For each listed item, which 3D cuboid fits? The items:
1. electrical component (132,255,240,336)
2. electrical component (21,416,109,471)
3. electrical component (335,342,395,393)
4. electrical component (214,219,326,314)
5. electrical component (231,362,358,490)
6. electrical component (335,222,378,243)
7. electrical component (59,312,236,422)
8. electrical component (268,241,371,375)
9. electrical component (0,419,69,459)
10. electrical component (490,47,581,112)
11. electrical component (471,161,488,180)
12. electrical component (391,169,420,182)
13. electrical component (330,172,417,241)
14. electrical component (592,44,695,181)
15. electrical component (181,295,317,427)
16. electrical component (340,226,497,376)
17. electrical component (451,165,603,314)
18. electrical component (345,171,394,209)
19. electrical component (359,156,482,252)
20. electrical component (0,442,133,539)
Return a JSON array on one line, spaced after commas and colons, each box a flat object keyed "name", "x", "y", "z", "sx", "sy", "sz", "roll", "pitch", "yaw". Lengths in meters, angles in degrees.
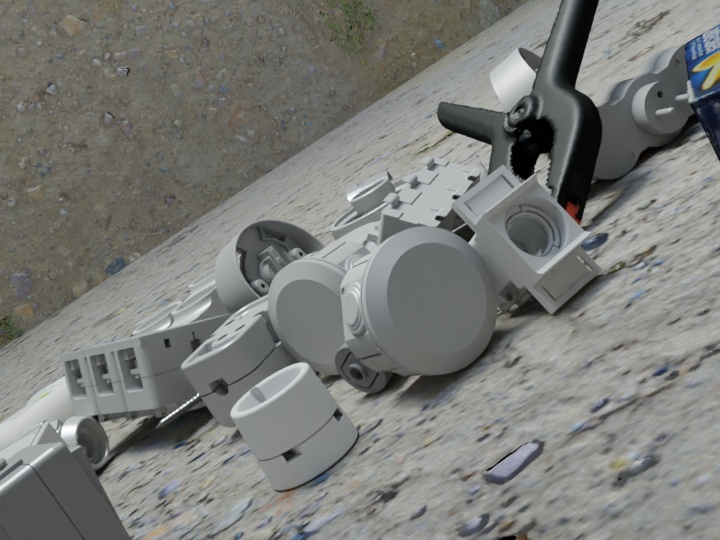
[{"name": "electrical component", "x": -0.132, "y": 0.038, "z": 1.024, "sx": 0.105, "sy": 0.060, "sz": 0.186, "roll": -25, "pitch": 13, "yaw": 34}, {"name": "electrical component", "x": -0.234, "y": 0.144, "z": 0.854, "sx": 0.055, "sy": 0.066, "sz": 0.048, "roll": -20, "pitch": 49, "yaw": 20}, {"name": "electrical component", "x": 0.014, "y": 0.042, "z": 0.641, "sx": 0.044, "sy": 0.044, "sz": 0.065, "roll": -21, "pitch": 20, "yaw": 46}, {"name": "electrical component", "x": -0.071, "y": 0.005, "z": 0.911, "sx": 0.064, "sy": 0.099, "sz": 0.099, "roll": -31, "pitch": 8, "yaw": 42}, {"name": "electrical component", "x": -0.037, "y": 0.083, "z": 0.579, "sx": 0.055, "sy": 0.047, "sz": 0.055, "roll": -31, "pitch": 10, "yaw": 6}, {"name": "electrical component", "x": 0.000, "y": 0.000, "z": 0.844, "sx": 0.080, "sy": 0.051, "sz": 0.080, "roll": -31, "pitch": 10, "yaw": 6}, {"name": "electrical component", "x": -0.164, "y": 0.081, "z": 0.858, "sx": 0.089, "sy": 0.061, "sz": 0.150, "roll": -14, "pitch": 0, "yaw": -39}, {"name": "electrical component", "x": -0.016, "y": 0.024, "z": 0.707, "sx": 0.080, "sy": 0.080, "sz": 0.051, "roll": -24, "pitch": 8, "yaw": 39}, {"name": "electrical component", "x": -0.245, "y": 0.166, "z": 0.781, "sx": 0.062, "sy": 0.061, "sz": 0.096, "roll": -31, "pitch": 18, "yaw": 11}, {"name": "electrical component", "x": 0.165, "y": -0.156, "z": 0.968, "sx": 0.064, "sy": 0.099, "sz": 0.099, "roll": -34, "pitch": 9, "yaw": 23}, {"name": "electrical component", "x": 0.076, "y": -0.054, "z": 0.896, "sx": 0.077, "sy": 0.043, "sz": 0.079, "roll": -31, "pitch": 10, "yaw": 5}, {"name": "electrical component", "x": 0.058, "y": -0.074, "z": 1.041, "sx": 0.043, "sy": 0.043, "sz": 0.081, "roll": -38, "pitch": 12, "yaw": -29}, {"name": "electrical component", "x": 0.023, "y": -0.048, "z": 0.970, "sx": 0.108, "sy": 0.060, "sz": 0.108, "roll": -31, "pitch": 10, "yaw": 6}, {"name": "electrical component", "x": 0.207, "y": -0.113, "z": 0.760, "sx": 0.138, "sy": 0.052, "sz": 0.074, "roll": -35, "pitch": 11, "yaw": -14}, {"name": "electrical component", "x": -0.070, "y": 0.062, "z": 0.737, "sx": 0.054, "sy": 0.059, "sz": 0.095, "roll": -26, "pitch": 12, "yaw": 31}, {"name": "electrical component", "x": 0.031, "y": 0.019, "z": 0.592, "sx": 0.080, "sy": 0.080, "sz": 0.051, "roll": -38, "pitch": 6, "yaw": -27}, {"name": "electrical component", "x": 0.089, "y": -0.012, "z": 0.601, "sx": 0.042, "sy": 0.081, "sz": 0.063, "roll": -37, "pitch": -11, "yaw": -25}, {"name": "electrical component", "x": 0.018, "y": -0.070, "z": 1.108, "sx": 0.047, "sy": 0.055, "sz": 0.055, "roll": -27, "pitch": 11, "yaw": 10}, {"name": "electrical component", "x": 0.051, "y": -0.034, "z": 0.786, "sx": 0.079, "sy": 0.063, "sz": 0.121, "roll": 16, "pitch": 29, "yaw": 16}, {"name": "electrical component", "x": -0.174, "y": 0.136, "z": 0.597, "sx": 0.061, "sy": 0.096, "sz": 0.062, "roll": -39, "pitch": 13, "yaw": -34}]
